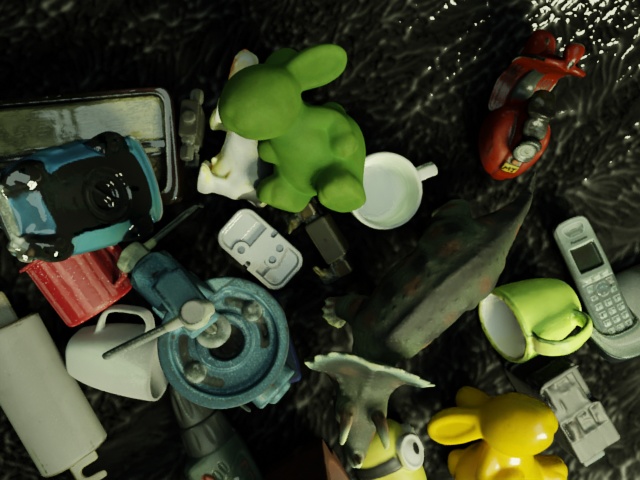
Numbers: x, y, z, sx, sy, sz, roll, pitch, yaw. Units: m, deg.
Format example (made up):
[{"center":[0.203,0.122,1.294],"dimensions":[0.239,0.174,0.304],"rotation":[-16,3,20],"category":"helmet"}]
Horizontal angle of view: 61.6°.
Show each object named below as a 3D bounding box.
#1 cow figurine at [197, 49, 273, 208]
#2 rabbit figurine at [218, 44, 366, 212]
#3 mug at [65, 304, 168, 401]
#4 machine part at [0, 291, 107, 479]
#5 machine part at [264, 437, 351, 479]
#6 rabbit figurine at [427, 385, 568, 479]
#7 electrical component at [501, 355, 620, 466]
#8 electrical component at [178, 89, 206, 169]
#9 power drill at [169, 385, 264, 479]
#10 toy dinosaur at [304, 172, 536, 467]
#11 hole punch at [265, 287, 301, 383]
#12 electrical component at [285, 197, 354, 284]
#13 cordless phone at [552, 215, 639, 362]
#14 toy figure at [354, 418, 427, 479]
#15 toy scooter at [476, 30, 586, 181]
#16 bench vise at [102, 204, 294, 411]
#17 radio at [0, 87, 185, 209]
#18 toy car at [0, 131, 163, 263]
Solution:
[{"center":[-0.078,-0.126,0.616],"dimensions":[0.098,0.068,0.167],"rotation":[15,95,-12],"category":"cow figurine"},{"center":[-0.022,-0.119,0.532],"dimensions":[0.121,0.170,0.159],"rotation":[11,77,36],"category":"rabbit figurine"},{"center":[-0.228,0.123,0.604],"dimensions":[0.107,0.081,0.109],"rotation":[5,117,3],"category":"mug"},{"center":[-0.316,0.172,0.604],"dimensions":[0.079,0.079,0.243],"rotation":[-26,96,-4],"category":"machine part"},{"center":[0.015,0.341,0.584],"dimensions":[0.087,0.201,0.201],"rotation":[-29,96,0],"category":"machine part"},{"center":[0.217,0.237,0.629],"dimensions":[0.122,0.163,0.173],"rotation":[-29,136,-34],"category":"rabbit figurine"},{"center":[0.289,0.199,0.648],"dimensions":[0.058,0.115,0.134],"rotation":[-31,94,-1],"category":"electrical component"},{"center":[-0.145,-0.131,0.608],"dimensions":[0.021,0.063,0.094],"rotation":[4,83,-5],"category":"electrical component"},{"center":[-0.156,0.297,0.592],"dimensions":[0.232,0.086,0.207],"rotation":[56,45,-8],"category":"power drill"},{"center":[0.123,0.054,0.586],"dimensions":[0.131,0.192,0.405],"rotation":[42,90,-9],"category":"toy dinosaur"},{"center":[-0.085,0.124,0.621],"dimensions":[0.142,0.092,0.115],"rotation":[-18,91,-1],"category":"hole punch"},{"center":[0.000,-0.001,0.627],"dimensions":[0.045,0.078,0.102],"rotation":[-32,99,9],"category":"electrical component"},{"center":[0.372,0.043,0.666],"dimensions":[0.147,0.089,0.184],"rotation":[-24,91,-4],"category":"cordless phone"},{"center":[0.093,0.306,0.652],"dimensions":[0.089,0.082,0.180],"rotation":[-12,97,-7],"category":"toy figure"},{"center":[0.244,-0.158,0.614],"dimensions":[0.075,0.135,0.183],"rotation":[16,93,-8],"category":"toy scooter"},{"center":[-0.113,0.064,0.495],"dimensions":[0.129,0.240,0.223],"rotation":[-35,80,-11],"category":"bench vise"},{"center":[-0.269,-0.089,0.595],"dimensions":[0.230,0.073,0.131],"rotation":[-7,94,-5],"category":"radio"},{"center":[-0.239,-0.035,0.512],"dimensions":[0.103,0.161,0.109],"rotation":[-7,107,36],"category":"toy car"}]
